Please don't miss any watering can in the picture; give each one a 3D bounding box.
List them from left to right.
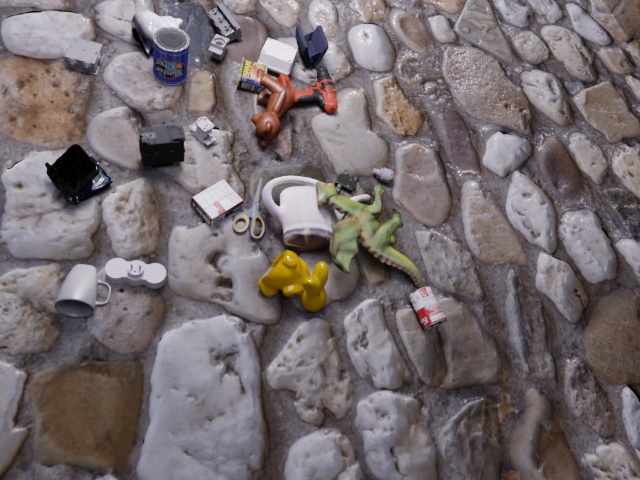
[{"bbox_3d":[0.004,-0.072,1.440,0.347,0.102,0.229,8,60,-25],"label":"watering can"}]

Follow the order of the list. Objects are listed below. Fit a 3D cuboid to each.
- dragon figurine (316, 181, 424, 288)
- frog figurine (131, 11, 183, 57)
[{"bbox_3d":[0.119,0.005,1.396,0.246,0.121,0.410,-30,90,-31],"label":"dragon figurine"},{"bbox_3d":[-0.500,-0.665,1.609,0.161,0.120,0.139,-34,56,-19],"label":"frog figurine"}]
